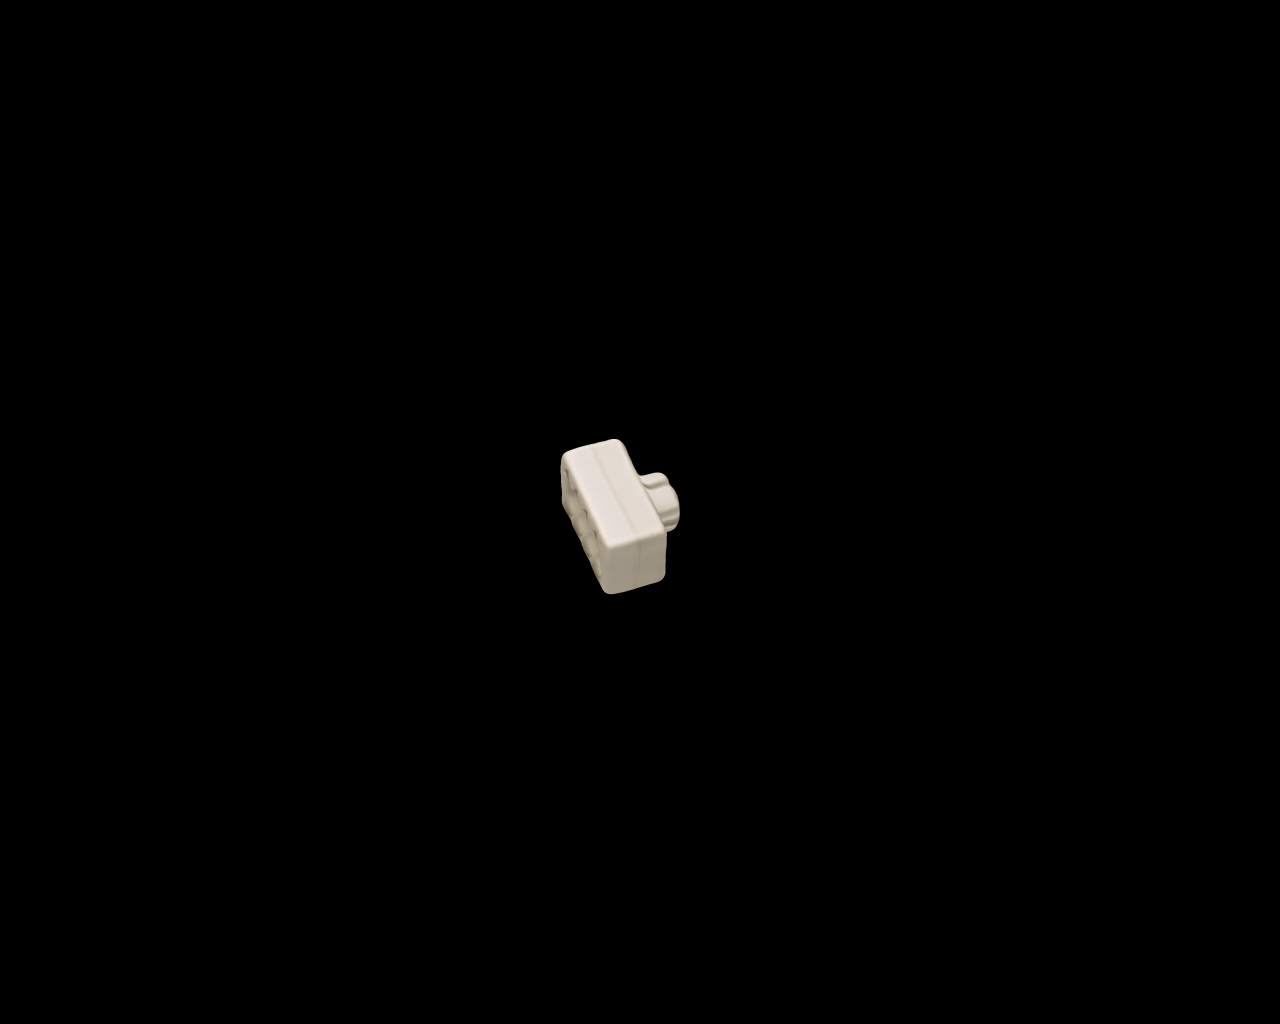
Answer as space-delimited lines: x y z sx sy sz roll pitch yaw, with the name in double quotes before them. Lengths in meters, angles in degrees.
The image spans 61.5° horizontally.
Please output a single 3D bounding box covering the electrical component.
"electrical component" 0.001 -0.003 0.650 0.076 0.083 0.047 -16 -39 -13
